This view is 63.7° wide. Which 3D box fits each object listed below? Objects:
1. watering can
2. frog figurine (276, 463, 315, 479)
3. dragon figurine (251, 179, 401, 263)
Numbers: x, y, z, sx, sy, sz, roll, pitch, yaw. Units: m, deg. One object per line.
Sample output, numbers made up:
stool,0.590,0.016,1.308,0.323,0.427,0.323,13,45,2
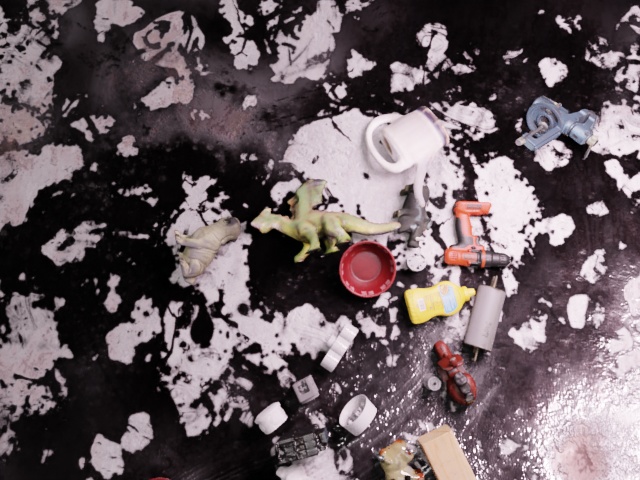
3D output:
watering can,0.277,-0.260,1.497,0.224,0.102,0.354,-30,59,-1
frog figurine,-0.047,0.648,1.323,0.160,0.135,0.125,22,65,6
dragon figurine,0.005,-0.075,1.497,0.410,0.120,0.246,-16,70,-2
